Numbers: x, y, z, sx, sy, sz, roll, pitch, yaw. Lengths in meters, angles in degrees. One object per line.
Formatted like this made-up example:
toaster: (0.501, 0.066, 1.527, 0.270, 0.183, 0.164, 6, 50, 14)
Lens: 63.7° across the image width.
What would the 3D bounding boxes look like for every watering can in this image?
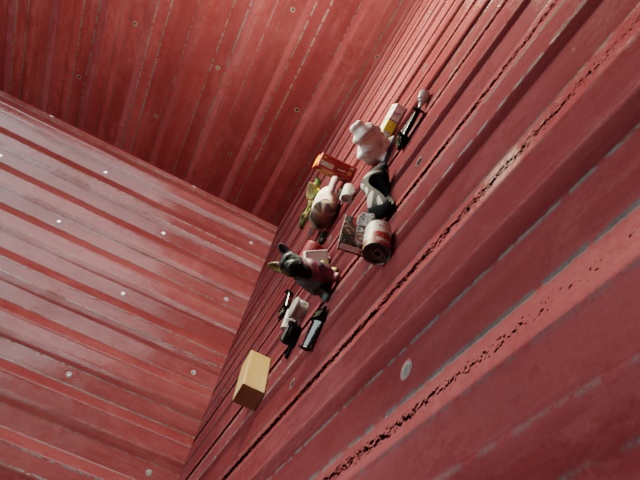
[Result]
watering can: (0.007, -0.113, 2.239, 0.104, 0.341, 0.229, 21, 30, -3)

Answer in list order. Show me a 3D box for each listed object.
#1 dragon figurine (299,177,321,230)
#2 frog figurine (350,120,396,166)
dragon figurine: (-0.039, -0.152, 2.413, 0.123, 0.247, 0.401, 29, -32, 13)
frog figurine: (0.165, -0.336, 1.779, 0.159, 0.137, 0.123, 27, 2, -7)
